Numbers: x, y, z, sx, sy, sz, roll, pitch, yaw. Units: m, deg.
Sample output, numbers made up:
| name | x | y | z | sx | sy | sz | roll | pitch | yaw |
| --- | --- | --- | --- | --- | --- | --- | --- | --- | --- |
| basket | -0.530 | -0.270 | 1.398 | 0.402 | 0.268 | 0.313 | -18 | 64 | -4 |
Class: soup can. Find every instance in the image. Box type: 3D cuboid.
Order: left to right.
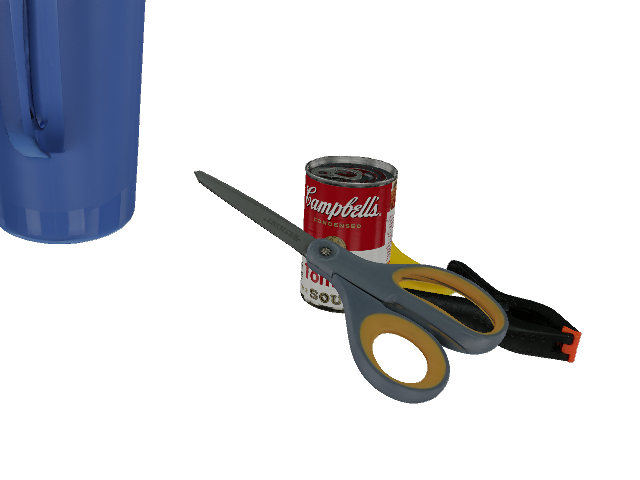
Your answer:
| name | x | y | z | sx | sy | sz | roll | pitch | yaw |
| --- | --- | --- | --- | --- | --- | --- | --- | --- | --- |
| soup can | 0.020 | -0.005 | 0.794 | 0.068 | 0.102 | 0.068 | 3 | 21 | -1 |

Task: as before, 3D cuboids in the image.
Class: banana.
| name | x | y | z | sx | sy | sz | roll | pitch | yaw |
| --- | --- | --- | --- | --- | --- | --- | --- | --- | --- |
| banana | 0.087 | 0.023 | 1.180 | 0.069 | 0.037 | 0.198 | 2 | 22 | -34 |

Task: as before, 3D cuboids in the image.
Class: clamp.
| name | x | y | z | sx | sy | sz | roll | pitch | yaw |
| --- | --- | --- | --- | --- | --- | --- | --- | --- | --- |
| clamp | 0.163 | 0.064 | 0.994 | 0.172 | 0.039 | 0.120 | 21 | 32 | 21 |

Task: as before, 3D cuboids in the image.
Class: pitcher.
| name | x | y | z | sx | sy | sz | roll | pitch | yaw |
| --- | --- | --- | --- | --- | --- | --- | --- | --- | --- |
| pitcher | -0.191 | -0.120 | 0.763 | 0.148 | 0.243 | 0.145 | -20 | 35 | -39 |

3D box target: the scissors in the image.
| name | x | y | z | sx | sy | sz | roll | pitch | yaw |
| --- | --- | --- | --- | --- | --- | --- | --- | --- | --- |
| scissors | 0.002 | 0.025 | 0.585 | 0.202 | 0.096 | 0.016 | 21 | -40 | 10 |
